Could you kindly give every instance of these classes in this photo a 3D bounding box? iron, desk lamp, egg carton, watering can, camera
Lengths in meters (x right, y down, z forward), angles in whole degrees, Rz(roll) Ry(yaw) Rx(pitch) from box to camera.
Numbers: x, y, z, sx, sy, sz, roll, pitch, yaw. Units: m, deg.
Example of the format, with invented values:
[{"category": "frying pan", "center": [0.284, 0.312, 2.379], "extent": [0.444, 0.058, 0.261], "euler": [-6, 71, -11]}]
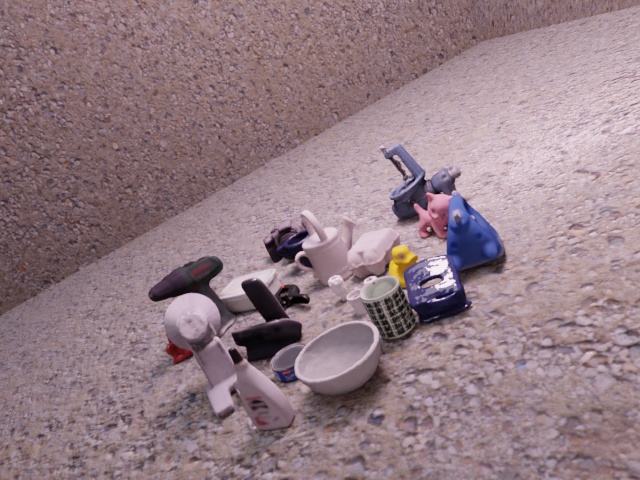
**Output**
[{"category": "iron", "center": [0.309, -0.038, 1.230], "extent": [0.118, 0.142, 0.258], "euler": [-21, 20, 18]}, {"category": "desk lamp", "center": [-0.231, 0.220, 1.181], "extent": [0.118, 0.214, 0.202], "euler": [-32, 20, -13]}, {"category": "egg carton", "center": [0.132, 0.029, 1.405], "extent": [0.107, 0.069, 0.150], "euler": [-12, 24, 37]}, {"category": "watering can", "center": [0.012, 0.005, 1.438], "extent": [0.173, 0.194, 0.100], "euler": [-39, 22, -30]}, {"category": "camera", "center": [-0.106, 0.005, 1.741], "extent": [0.143, 0.101, 0.137], "euler": [-24, 19, 10]}]

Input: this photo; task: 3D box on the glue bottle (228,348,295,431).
[{"category": "glue bottle", "center": [-0.114, 0.256, 0.994], "extent": [0.078, 0.173, 0.037], "euler": [-19, 21, 24]}]

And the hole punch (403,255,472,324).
[{"category": "hole punch", "center": [0.221, 0.092, 1.093], "extent": [0.108, 0.091, 0.101], "euler": [-22, 20, 16]}]

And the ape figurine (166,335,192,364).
[{"category": "ape figurine", "center": [-0.356, 0.256, 1.445], "extent": [0.077, 0.092, 0.076], "euler": [-7, 28, 45]}]

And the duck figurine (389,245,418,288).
[{"category": "duck figurine", "center": [0.185, 0.051, 1.255], "extent": [0.078, 0.086, 0.104], "euler": [-37, 21, -24]}]

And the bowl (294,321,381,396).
[{"category": "bowl", "center": [0.043, 0.222, 1.021], "extent": [0.167, 0.075, 0.167], "euler": [-24, 19, 9]}]

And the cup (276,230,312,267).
[{"category": "cup", "center": [-0.054, 0.038, 1.596], "extent": [0.117, 0.095, 0.091], "euler": [-24, 19, 10]}]

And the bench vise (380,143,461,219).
[{"category": "bench vise", "center": [0.262, -0.178, 1.534], "extent": [0.207, 0.220, 0.121], "euler": [-23, 20, 12]}]

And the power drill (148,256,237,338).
[{"category": "power drill", "center": [-0.311, 0.152, 1.470], "extent": [0.075, 0.209, 0.230], "euler": [-13, 24, 36]}]

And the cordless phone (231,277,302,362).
[{"category": "cordless phone", "center": [-0.138, 0.164, 1.245], "extent": [0.147, 0.185, 0.094], "euler": [-18, 21, 25]}]

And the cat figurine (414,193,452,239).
[{"category": "cat figurine", "center": [0.279, -0.068, 1.385], "extent": [0.067, 0.118, 0.127], "euler": [-39, 22, -29]}]
